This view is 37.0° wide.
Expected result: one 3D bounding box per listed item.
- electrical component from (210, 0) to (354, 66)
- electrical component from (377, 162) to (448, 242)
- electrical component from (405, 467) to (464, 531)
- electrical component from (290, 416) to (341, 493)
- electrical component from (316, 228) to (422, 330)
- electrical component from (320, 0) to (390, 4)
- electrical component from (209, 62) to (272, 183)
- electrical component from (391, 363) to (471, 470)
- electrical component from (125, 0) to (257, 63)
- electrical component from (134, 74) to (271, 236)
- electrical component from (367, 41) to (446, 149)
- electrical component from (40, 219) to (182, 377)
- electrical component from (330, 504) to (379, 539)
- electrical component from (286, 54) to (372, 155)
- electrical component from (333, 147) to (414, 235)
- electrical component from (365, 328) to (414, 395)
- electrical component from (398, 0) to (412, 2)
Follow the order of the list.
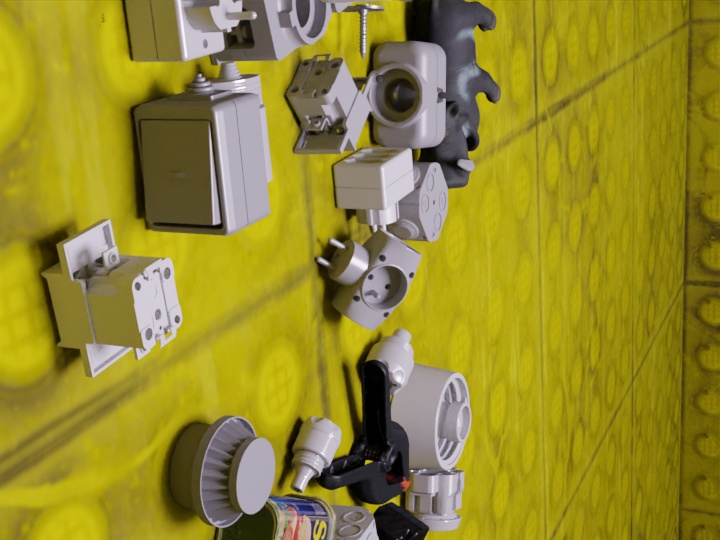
[{"bbox_3d":[-0.046,-0.230,0.767,0.186,0.060,0.105,-53,140,-50],"label":"electrical component"},{"bbox_3d":[0.046,-0.064,1.002,0.080,0.051,0.080,4,90,-65],"label":"electrical component"},{"bbox_3d":[0.076,0.235,1.106,0.078,0.058,0.057,8,84,-65],"label":"electrical component"},{"bbox_3d":[-0.040,0.151,0.870,0.061,0.035,0.035,-65,148,-32],"label":"electrical component"},{"bbox_3d":[0.000,0.000,0.907,0.079,0.044,0.077,30,97,-26],"label":"electrical component"},{"bbox_3d":[-0.004,-0.231,0.707,0.061,0.061,0.096,53,47,-55],"label":"electrical component"},{"bbox_3d":[-0.084,-0.099,0.724,0.043,0.043,0.081,-37,126,-59],"label":"electrical component"},{"bbox_3d":[0.078,0.151,1.093,0.108,0.060,0.108,4,90,-65],"label":"electrical component"},{"bbox_3d":[-0.097,-0.162,0.647,0.047,0.077,0.065,-38,128,-59],"label":"electrical component"},{"bbox_3d":[-0.100,-0.073,0.671,0.061,0.062,0.096,-36,126,-59],"label":"electrical component"},{"bbox_3d":[0.043,-0.158,0.977,0.059,0.054,0.095,-19,110,-63],"label":"electrical component"},{"bbox_3d":[-0.137,0.016,0.604,0.042,0.064,0.081,-44,132,-56],"label":"electrical component"},{"bbox_3d":[-0.021,0.229,0.870,0.080,0.080,0.051,-35,120,-59],"label":"electrical component"},{"bbox_3d":[-0.026,-0.131,0.849,0.063,0.042,0.081,60,41,-46],"label":"electrical component"},{"bbox_3d":[0.014,-0.062,0.938,0.066,0.047,0.076,-39,128,-58],"label":"electrical component"},{"bbox_3d":[0.030,0.082,0.999,0.062,0.043,0.043,-63,147,-42],"label":"electrical component"},{"bbox_3d":[0.044,-0.278,0.934,0.051,0.080,0.080,-54,141,-41],"label":"electrical component"}]
